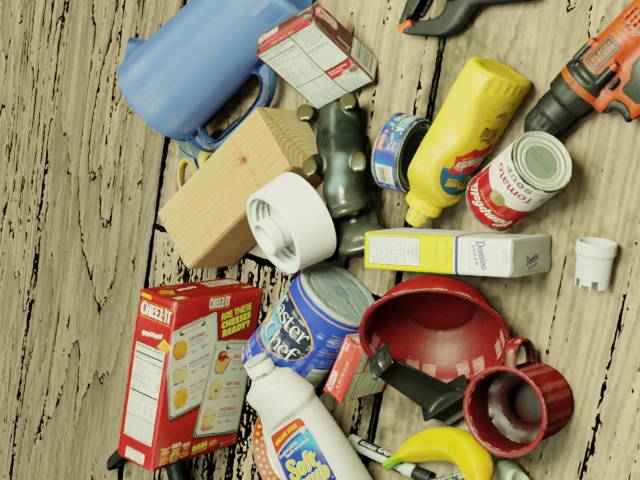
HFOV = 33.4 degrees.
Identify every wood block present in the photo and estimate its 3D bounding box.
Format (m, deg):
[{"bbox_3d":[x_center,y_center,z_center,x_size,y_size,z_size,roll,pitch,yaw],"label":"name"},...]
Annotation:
[{"bbox_3d":[-0.093,-0.060,1.306,0.206,0.090,0.091,-42,67,31],"label":"wood block"}]

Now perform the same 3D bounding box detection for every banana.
[{"bbox_3d":[0.139,0.232,1.140,0.037,0.069,0.198,41,159,-15],"label":"banana"}]

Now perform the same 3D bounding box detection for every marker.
[{"bbox_3d":[0.083,0.256,1.235,0.121,0.020,0.020,20,104,35],"label":"marker"}]

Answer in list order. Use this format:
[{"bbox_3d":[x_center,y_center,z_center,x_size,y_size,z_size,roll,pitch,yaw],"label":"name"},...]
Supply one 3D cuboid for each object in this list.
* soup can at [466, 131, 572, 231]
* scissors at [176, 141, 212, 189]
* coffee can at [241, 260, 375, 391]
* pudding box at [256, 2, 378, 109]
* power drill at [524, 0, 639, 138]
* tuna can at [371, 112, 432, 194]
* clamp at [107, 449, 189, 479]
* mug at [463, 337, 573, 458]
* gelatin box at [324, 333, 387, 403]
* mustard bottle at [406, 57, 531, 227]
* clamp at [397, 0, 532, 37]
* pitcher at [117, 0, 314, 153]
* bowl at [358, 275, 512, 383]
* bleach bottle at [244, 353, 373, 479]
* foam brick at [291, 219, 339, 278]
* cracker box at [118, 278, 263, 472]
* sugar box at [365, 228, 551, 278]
[{"bbox_3d":[0.199,-0.059,1.074,0.068,0.068,0.102,67,154,13],"label":"soup can"},{"bbox_3d":[-0.168,-0.142,1.404,0.096,0.016,0.202,-15,84,35],"label":"scissors"},{"bbox_3d":[-0.013,0.107,1.247,0.103,0.102,0.140,50,119,24],"label":"coffee can"},{"bbox_3d":[-0.003,-0.208,1.217,0.090,0.113,0.039,-22,43,36],"label":"pudding box"},{"bbox_3d":[0.304,-0.112,1.024,0.185,0.057,0.188,-49,66,31],"label":"power drill"},{"bbox_3d":[0.093,-0.094,1.166,0.034,0.085,0.086,18,103,33],"label":"tuna can"},{"bbox_3d":[-0.207,0.264,1.443,0.165,0.036,0.210,30,110,31],"label":"clamp"},{"bbox_3d":[0.207,0.158,1.097,0.093,0.081,0.117,-3,91,37],"label":"mug"},{"bbox_3d":[0.051,0.141,1.208,0.030,0.089,0.073,33,112,32],"label":"gelatin box"},{"bbox_3d":[0.143,-0.096,1.121,0.058,0.096,0.192,41,115,26],"label":"mustard bottle"},{"bbox_3d":[0.157,-0.264,1.138,0.172,0.039,0.120,-45,62,37],"label":"clamp"},{"bbox_3d":[-0.117,-0.231,1.299,0.243,0.149,0.145,-38,39,29],"label":"pitcher"},{"bbox_3d":[0.124,0.088,1.141,0.162,0.162,0.055,-29,32,34],"label":"bowl"},{"bbox_3d":[-0.017,0.241,1.218,0.103,0.068,0.251,-23,104,30],"label":"bleach bottle"},{"bbox_3d":[-0.008,0.002,1.268,0.078,0.052,0.051,-48,66,29],"label":"foam brick"},{"bbox_3d":[-0.161,0.161,1.323,0.072,0.163,0.214,16,102,33],"label":"cracker box"},{"bbox_3d":[0.144,0.013,1.129,0.177,0.093,0.048,6,97,37],"label":"sugar box"}]
